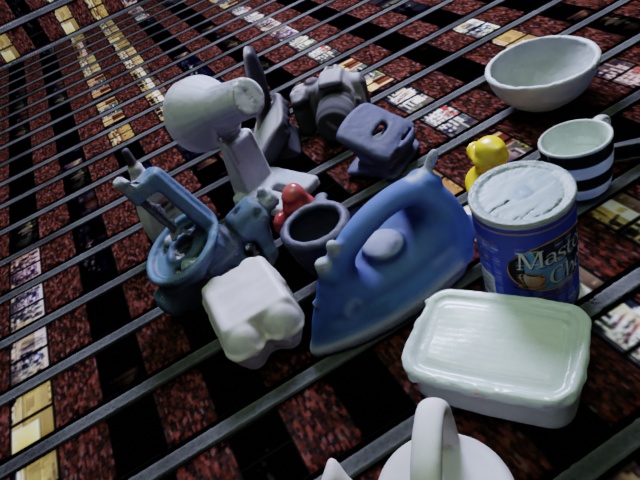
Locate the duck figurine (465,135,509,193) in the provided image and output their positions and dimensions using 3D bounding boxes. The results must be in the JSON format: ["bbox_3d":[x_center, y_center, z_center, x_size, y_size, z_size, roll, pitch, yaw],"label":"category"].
[{"bbox_3d":[0.232,-0.095,0.759,0.077,0.086,0.104,-31,39,-11],"label":"duck figurine"}]

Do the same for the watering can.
[{"bbox_3d":[0.082,0.191,0.404,0.172,0.194,0.100,-18,38,6],"label":"watering can"}]

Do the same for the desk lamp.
[{"bbox_3d":[-0.128,-0.160,0.908,0.202,0.214,0.118,15,51,38],"label":"desk lamp"}]

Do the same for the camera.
[{"bbox_3d":[0.012,-0.242,1.029,0.143,0.101,0.137,-10,40,16],"label":"camera"}]

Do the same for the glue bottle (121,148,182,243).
[{"bbox_3d":[-0.266,-0.071,0.903,0.037,0.173,0.078,7,47,33],"label":"glue bottle"}]

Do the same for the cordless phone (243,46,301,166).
[{"bbox_3d":[-0.104,-0.235,1.009,0.094,0.185,0.147,-19,38,4],"label":"cordless phone"}]

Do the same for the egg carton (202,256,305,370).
[{"bbox_3d":[-0.083,0.087,0.711,0.107,0.070,0.150,-30,39,-10],"label":"egg carton"}]

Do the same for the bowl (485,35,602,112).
[{"bbox_3d":[0.347,-0.249,0.893,0.167,0.075,0.167,-13,39,11],"label":"bowl"}]

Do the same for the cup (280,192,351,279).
[{"bbox_3d":[0.007,0.003,0.745,0.091,0.095,0.117,-10,40,15],"label":"cup"}]

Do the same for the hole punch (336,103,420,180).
[{"bbox_3d":[0.093,-0.159,0.898,0.100,0.091,0.109,9,48,34],"label":"hole punch"}]

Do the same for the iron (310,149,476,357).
[{"bbox_3d":[0.069,0.012,0.666,0.259,0.142,0.118,-38,41,-19],"label":"iron"}]

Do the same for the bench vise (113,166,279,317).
[{"bbox_3d":[-0.164,-0.027,0.763,0.121,0.220,0.208,19,54,40],"label":"bench vise"}]

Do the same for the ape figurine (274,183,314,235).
[{"bbox_3d":[-0.030,-0.041,0.818,0.077,0.092,0.076,9,48,34],"label":"ape figurine"}]
